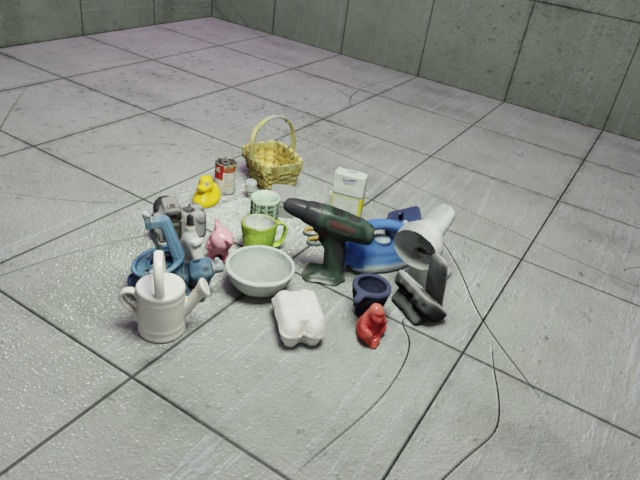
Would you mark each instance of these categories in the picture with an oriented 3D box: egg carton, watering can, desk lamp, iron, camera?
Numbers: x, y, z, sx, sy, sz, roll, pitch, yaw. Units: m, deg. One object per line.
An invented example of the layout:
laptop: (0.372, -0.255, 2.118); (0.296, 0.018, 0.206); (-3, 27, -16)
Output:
egg carton: (-0.047, 0.170, 1.269); (0.107, 0.069, 0.150); (-2, 33, -16)
watering can: (-0.320, 0.107, 1.184); (0.173, 0.194, 0.100); (-12, 38, -30)
desk lamp: (0.269, 0.023, 1.443); (0.117, 0.213, 0.204); (26, 36, 25)
iron: (0.169, -0.001, 1.524); (0.259, 0.141, 0.118); (-5, 34, -20)
camera: (-0.389, -0.074, 1.541); (0.143, 0.101, 0.136); (-8, 36, -24)

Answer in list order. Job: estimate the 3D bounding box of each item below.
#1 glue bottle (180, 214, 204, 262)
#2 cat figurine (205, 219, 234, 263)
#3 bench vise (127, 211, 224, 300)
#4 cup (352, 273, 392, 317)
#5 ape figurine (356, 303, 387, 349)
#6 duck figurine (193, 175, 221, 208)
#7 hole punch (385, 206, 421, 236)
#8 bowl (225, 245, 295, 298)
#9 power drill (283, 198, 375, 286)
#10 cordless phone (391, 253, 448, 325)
glue bottle: (-0.306, 0.015, 1.353); (0.078, 0.173, 0.037); (24, 35, 23)
cat figurine: (-0.253, -0.004, 1.448); (0.067, 0.118, 0.127); (-2, 33, -16)
bench vise: (-0.326, 0.028, 1.283); (0.208, 0.220, 0.121); (-8, 36, -24)
cup: (0.107, 0.144, 1.324); (0.091, 0.095, 0.118); (25, 36, 25)
ape figurine: (0.118, 0.182, 1.270); (0.078, 0.092, 0.076); (-12, 38, -29)
duck figurine: (-0.334, -0.153, 1.693); (0.077, 0.086, 0.105); (18, 33, 14)
hole punch: (0.239, -0.049, 1.665); (0.101, 0.091, 0.108); (9, 32, 0)
bowl: (-0.145, 0.087, 1.372); (0.167, 0.075, 0.167); (6, 32, -4)
power drill: (0.013, 0.005, 1.413); (0.229, 0.208, 0.075); (9, 32, 0)
cordless phone: (0.247, 0.093, 1.353); (0.094, 0.185, 0.147); (-12, 38, -30)
